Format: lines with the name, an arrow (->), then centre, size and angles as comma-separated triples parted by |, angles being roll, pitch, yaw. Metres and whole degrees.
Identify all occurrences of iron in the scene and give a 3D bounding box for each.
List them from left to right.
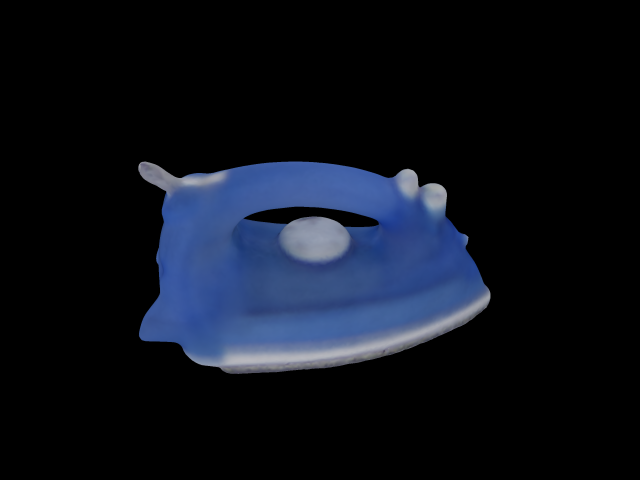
iron -> 0.004, 0.001, 0.400 | 0.258, 0.141, 0.118 | -4, 39, -4
